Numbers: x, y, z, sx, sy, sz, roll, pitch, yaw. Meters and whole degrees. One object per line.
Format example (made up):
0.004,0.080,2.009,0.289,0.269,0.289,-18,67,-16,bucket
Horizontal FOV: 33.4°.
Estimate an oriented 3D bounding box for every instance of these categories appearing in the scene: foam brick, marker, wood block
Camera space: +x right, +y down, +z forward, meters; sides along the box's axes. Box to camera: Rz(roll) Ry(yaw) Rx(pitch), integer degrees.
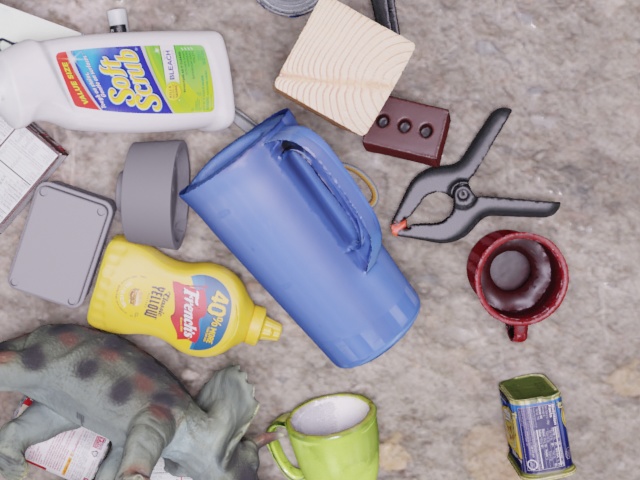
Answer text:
0.086,-0.109,1.059,0.078,0.051,0.053,14,87,12,foam brick
-0.193,-0.169,1.066,0.020,0.020,0.121,-9,97,-2,marker
0.015,-0.157,0.983,0.090,0.206,0.090,29,95,-7,wood block

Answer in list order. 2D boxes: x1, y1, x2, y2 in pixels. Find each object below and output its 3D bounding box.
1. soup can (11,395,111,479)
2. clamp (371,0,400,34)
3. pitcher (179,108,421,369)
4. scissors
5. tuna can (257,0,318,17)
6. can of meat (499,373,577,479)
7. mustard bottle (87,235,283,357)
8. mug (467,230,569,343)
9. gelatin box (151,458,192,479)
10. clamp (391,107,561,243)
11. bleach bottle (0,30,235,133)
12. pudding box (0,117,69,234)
-0.265,0.203,1.087,0.102,0.068,0.068,25,95,-6,soup can
0.053,-0.299,1.039,0.210,0.036,0.165,39,112,7,clamp
-0.007,0.001,1.021,0.145,0.149,0.242,-37,102,7,pitcher
-0.039,-0.066,1.089,0.201,0.016,0.096,24,96,-5,scissors
-0.030,-0.264,1.054,0.086,0.034,0.086,0,97,-2,tuna can
0.219,0.190,1.091,0.057,0.102,0.084,-11,96,0,can of meat
-0.131,0.067,1.080,0.191,0.058,0.096,17,100,-5,mustard bottle
0.196,0.045,1.080,0.093,0.081,0.117,-7,98,-2,mug
-0.146,0.234,1.116,0.073,0.030,0.089,-2,97,-1,gelatin box
0.146,-0.058,1.087,0.171,0.039,0.120,-19,83,2,clamp
-0.200,-0.137,0.980,0.250,0.068,0.102,-13,99,-38,bleach bottle
-0.322,-0.073,1.064,0.090,0.039,0.113,41,96,-6,pudding box
